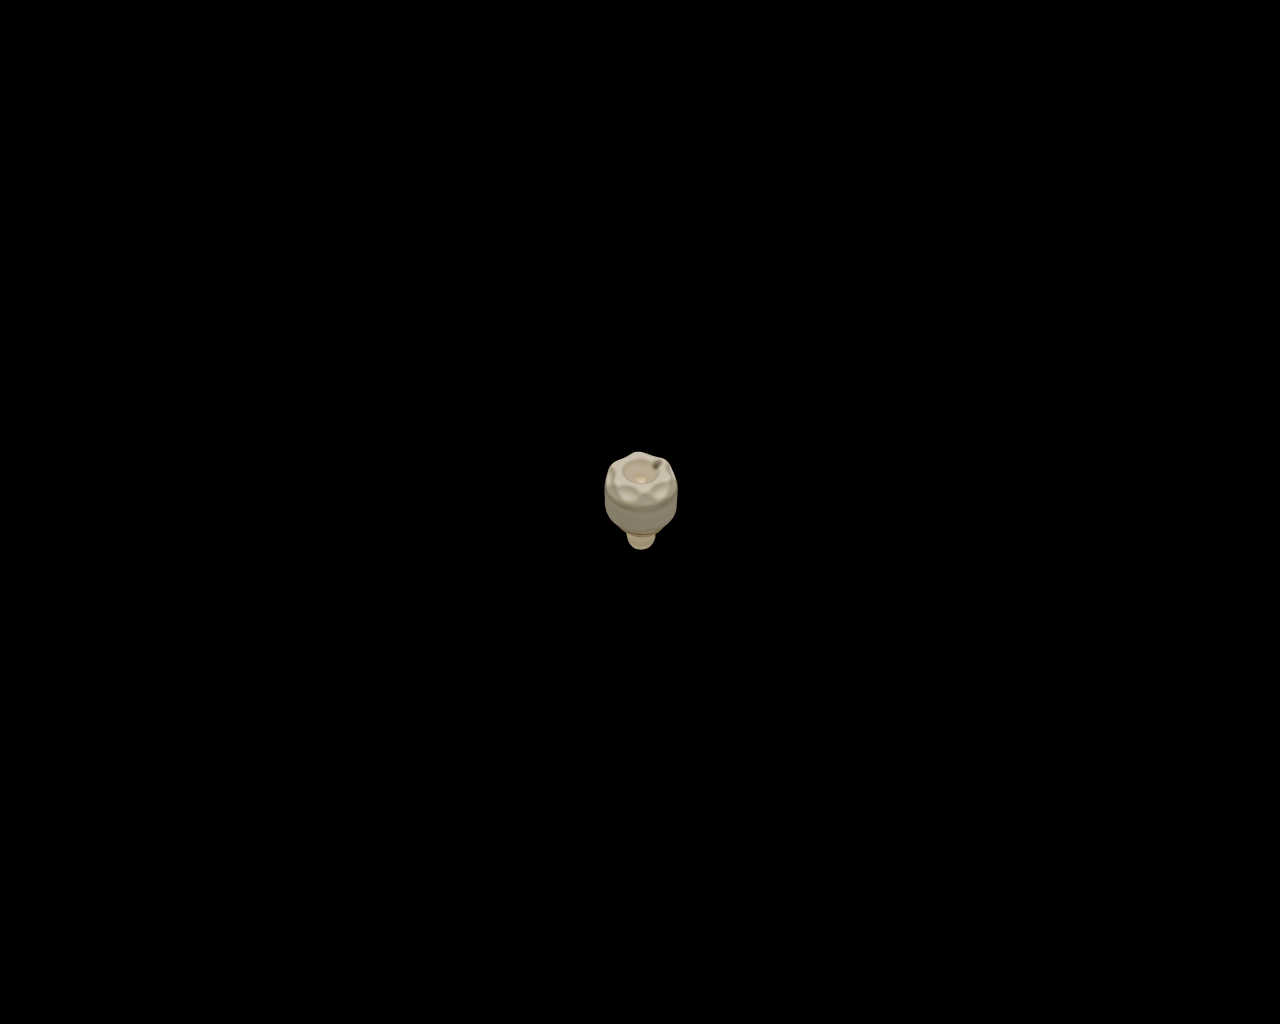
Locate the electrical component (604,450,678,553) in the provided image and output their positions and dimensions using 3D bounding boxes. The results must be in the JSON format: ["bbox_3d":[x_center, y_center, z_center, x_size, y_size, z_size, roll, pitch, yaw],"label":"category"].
[{"bbox_3d":[0.001,-0.003,0.650,0.043,0.062,0.043,0,43,0],"label":"electrical component"}]
